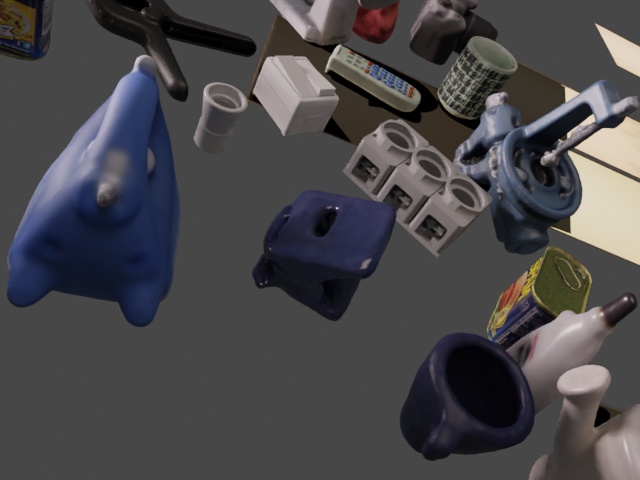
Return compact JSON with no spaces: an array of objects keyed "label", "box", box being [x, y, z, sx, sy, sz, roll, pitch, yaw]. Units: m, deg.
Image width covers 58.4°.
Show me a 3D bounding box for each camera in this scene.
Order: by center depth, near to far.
[{"label":"camera","box":[0.235,-0.364,0.977,0.137,0.100,0.143,26,43,-7]}]

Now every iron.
[{"label":"iron","box":[-0.156,-0.068,0.451,0.119,0.141,0.258,13,46,-20]}]

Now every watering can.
[{"label":"watering can","box":[0.252,0.173,0.433,0.173,0.194,0.101,29,43,-4]}]

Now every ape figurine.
[{"label":"ape figurine","box":[0.093,-0.357,0.893,0.076,0.092,0.077,2,51,-29]}]

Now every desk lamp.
[{"label":"desk lamp","box":[0.039,-0.379,0.793,0.118,0.213,0.203,-22,65,-41]}]

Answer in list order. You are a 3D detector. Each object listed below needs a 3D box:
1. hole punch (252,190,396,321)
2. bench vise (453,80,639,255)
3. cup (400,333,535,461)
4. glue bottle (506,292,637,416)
[{"label":"hole punch","box":[0.005,0.002,0.519,0.101,0.091,0.109,30,43,-2]},{"label":"bench vise","box":[0.252,-0.119,0.678,0.122,0.219,0.207,-11,58,-36]},{"label":"cup","box":[0.098,0.140,0.446,0.091,0.095,0.118,43,44,11]},{"label":"glue bottle","box":[0.203,0.096,0.489,0.037,0.173,0.078,32,43,0]}]
